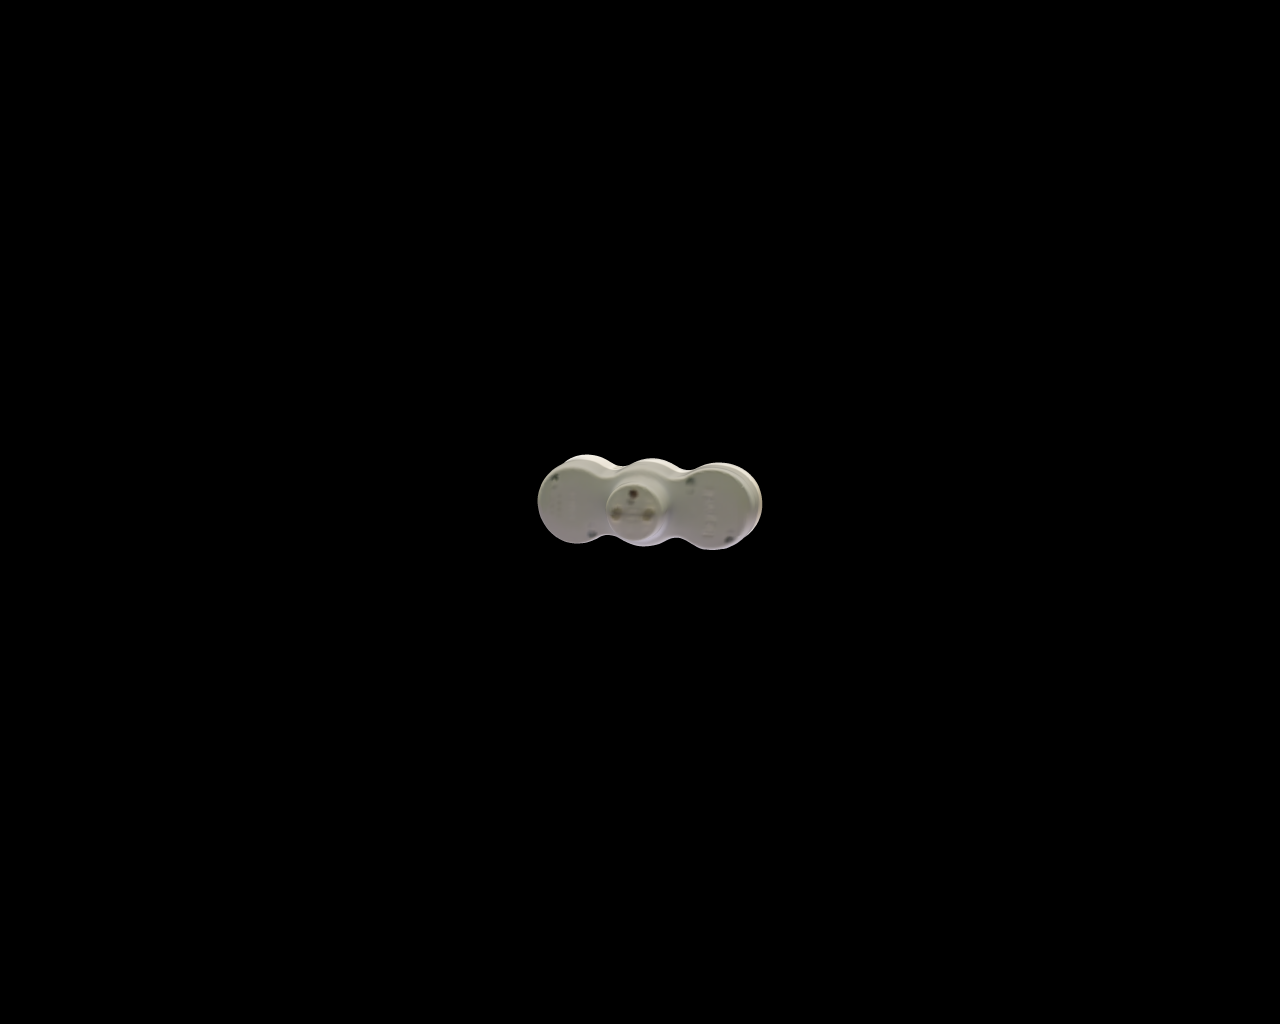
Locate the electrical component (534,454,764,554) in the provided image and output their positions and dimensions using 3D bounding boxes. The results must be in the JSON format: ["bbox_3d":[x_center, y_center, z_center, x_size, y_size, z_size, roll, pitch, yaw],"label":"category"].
[{"bbox_3d":[0.001,-0.003,0.650,0.138,0.052,0.074,3,12,16],"label":"electrical component"}]
